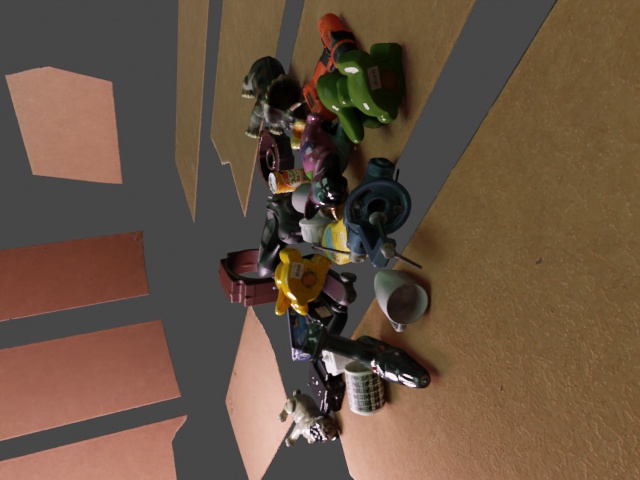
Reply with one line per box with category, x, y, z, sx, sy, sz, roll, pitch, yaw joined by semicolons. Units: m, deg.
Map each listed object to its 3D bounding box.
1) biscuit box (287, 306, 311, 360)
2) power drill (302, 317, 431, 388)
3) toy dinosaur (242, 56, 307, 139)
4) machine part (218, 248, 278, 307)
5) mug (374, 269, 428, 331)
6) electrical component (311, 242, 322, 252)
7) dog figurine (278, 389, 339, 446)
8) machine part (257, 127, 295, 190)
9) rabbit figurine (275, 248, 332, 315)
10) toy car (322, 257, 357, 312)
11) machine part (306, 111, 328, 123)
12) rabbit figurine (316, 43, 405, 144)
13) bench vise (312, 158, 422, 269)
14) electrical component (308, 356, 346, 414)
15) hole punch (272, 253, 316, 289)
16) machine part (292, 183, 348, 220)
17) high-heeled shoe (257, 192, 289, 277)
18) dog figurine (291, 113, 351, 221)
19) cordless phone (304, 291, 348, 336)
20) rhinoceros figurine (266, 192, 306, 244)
biscuit box;-0.055;0.226;1.453;0.203;0.059;0.062;-100;9;-45
power drill;0.079;0.216;1.034;0.232;0.207;0.086;-173;96;-74
toy dinosaur;-0.129;-0.398;1.395;0.192;0.131;0.405;-58;40;41
machine part;-0.191;0.105;1.616;0.202;0.201;0.087;-130;40;-52
mug;0.143;0.106;0.993;0.107;0.081;0.109;-122;24;-64
electrical component;-0.003;-0.004;1.357;0.094;0.021;0.063;163;97;-68
dog figurine;-0.021;0.493;1.526;0.190;0.121;0.172;-44;61;47
machine part;-0.125;-0.231;1.518;0.179;0.056;0.179;171;90;-66
rabbit figurine;-0.055;0.098;1.277;0.173;0.122;0.162;-171;83;-65
toy car;0.030;0.102;1.279;0.202;0.053;0.089;31;111;63
machine part;-0.009;-0.254;1.255;0.084;0.039;0.138;55;146;35
rabbit figurine;0.070;-0.265;0.967;0.170;0.121;0.158;10;130;51
bench vise;0.093;-0.022;0.970;0.241;0.129;0.223;-102;33;-57
electrical component;0.016;0.373;1.417;0.115;0.058;0.134;51;144;47
hole punch;-0.065;0.087;1.434;0.142;0.116;0.092;158;110;-67
machine part;-0.002;-0.092;1.249;0.243;0.079;0.079;-161;64;-66
high-heeled shoe;-0.127;-0.017;1.501;0.145;0.086;0.249;124;159;-45
dog figurine;0.002;-0.148;1.124;0.192;0.108;0.219;179;94;-67
cordless phone;0.017;0.229;1.357;0.147;0.089;0.184;45;150;54
rhinoceros figurine;-0.085;-0.073;1.408;0.073;0.112;0.190;110;151;-56
